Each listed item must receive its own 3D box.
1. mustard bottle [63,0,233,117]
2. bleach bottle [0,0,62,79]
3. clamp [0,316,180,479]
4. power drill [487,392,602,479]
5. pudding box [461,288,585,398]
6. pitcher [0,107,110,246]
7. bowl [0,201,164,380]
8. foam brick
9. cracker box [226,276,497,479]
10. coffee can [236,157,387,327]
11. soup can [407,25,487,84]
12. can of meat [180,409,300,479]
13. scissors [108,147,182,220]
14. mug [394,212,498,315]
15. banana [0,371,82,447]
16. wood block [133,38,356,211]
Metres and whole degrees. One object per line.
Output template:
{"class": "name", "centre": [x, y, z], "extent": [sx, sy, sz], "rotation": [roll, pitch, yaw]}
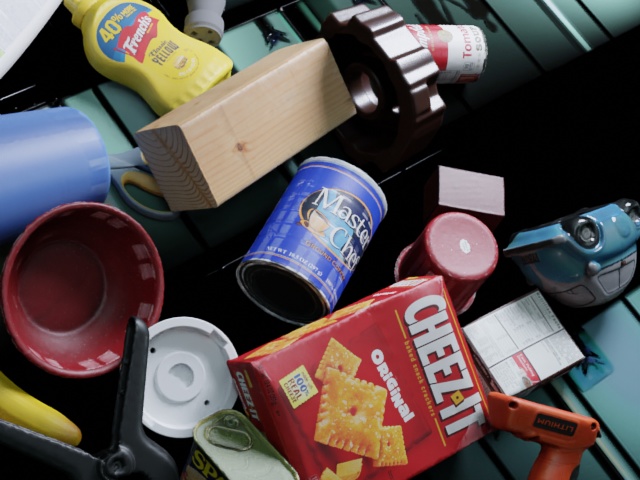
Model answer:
{"class": "mustard bottle", "centre": [-0.195, -0.207, 1.150], "extent": [0.191, 0.058, 0.096], "rotation": [35, 65, 5]}
{"class": "bleach bottle", "centre": [-0.350, -0.203, 1.059], "extent": [0.102, 0.068, 0.250], "rotation": [42, 42, -19]}
{"class": "clamp", "centre": [-0.173, 0.181, 0.914], "extent": [0.164, 0.036, 0.210], "rotation": [-37, 103, -20]}
{"class": "power drill", "centre": [0.172, 0.239, 0.979], "extent": [0.184, 0.057, 0.187], "rotation": [15, 86, -18]}
{"class": "pudding box", "centre": [0.203, 0.113, 1.103], "extent": [0.113, 0.039, 0.090], "rotation": [-22, 69, -27]}
{"class": "pitcher", "centre": [-0.324, -0.054, 0.975], "extent": [0.242, 0.145, 0.149], "rotation": [-20, 89, -42]}
{"class": "bowl", "centre": [-0.227, 0.045, 0.986], "extent": [0.161, 0.055, 0.162], "rotation": [-2, 93, -37]}
{"class": "foam brick", "centre": [0.157, -0.042, 1.163], "extent": [0.078, 0.053, 0.051], "rotation": [10, 61, -11]}
{"class": "cracker box", "centre": [0.043, 0.145, 0.988], "extent": [0.213, 0.072, 0.164], "rotation": [-23, 96, -25]}
{"class": "coffee can", "centre": [-0.007, 0.001, 1.066], "extent": [0.103, 0.103, 0.140], "rotation": [29, 59, 1]}
{"class": "soup can", "centre": [0.134, -0.216, 1.240], "extent": [0.102, 0.069, 0.068], "rotation": [-3, 64, -18]}
{"class": "can of meat", "centre": [-0.075, 0.214, 0.933], "extent": [0.057, 0.084, 0.102], "rotation": [-23, 56, -42]}
{"class": "scissors", "centre": [-0.220, -0.093, 1.108], "extent": [0.202, 0.016, 0.096], "rotation": [34, 58, 3]}
{"class": "mug", "centre": [0.125, 0.030, 1.099], "extent": [0.117, 0.082, 0.093], "rotation": [-38, 78, -29]}
{"class": "banana", "centre": [-0.292, 0.119, 0.951], "extent": [0.198, 0.070, 0.037], "rotation": [51, 24, 7]}
{"class": "wood block", "centre": [-0.073, -0.120, 1.092], "extent": [0.205, 0.090, 0.091], "rotation": [-37, 111, -34]}
